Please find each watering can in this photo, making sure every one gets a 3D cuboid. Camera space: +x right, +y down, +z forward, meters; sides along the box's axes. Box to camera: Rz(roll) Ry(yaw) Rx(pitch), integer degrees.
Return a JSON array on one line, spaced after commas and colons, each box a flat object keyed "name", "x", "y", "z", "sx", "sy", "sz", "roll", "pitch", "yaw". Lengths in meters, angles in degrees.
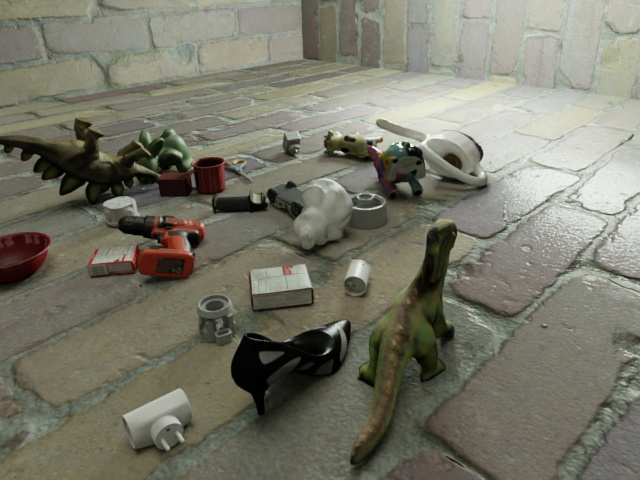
[{"name": "watering can", "x": 0.339, "y": -0.271, "z": 1.485, "sx": 0.350, "sy": 0.102, "sz": 0.227, "roll": 37, "pitch": 34, "yaw": 14}]

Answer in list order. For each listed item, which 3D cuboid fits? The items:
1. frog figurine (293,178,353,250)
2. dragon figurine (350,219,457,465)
[{"name": "frog figurine", "x": 0.003, "y": -0.056, "z": 1.122, "sx": 0.122, "sy": 0.135, "sz": 0.162, "roll": -10, "pitch": 21, "yaw": 20}, {"name": "dragon figurine", "x": 0.133, "y": 0.088, "z": 0.726, "sx": 0.122, "sy": 0.238, "sz": 0.417, "roll": 13, "pitch": 28, "yaw": 17}]
